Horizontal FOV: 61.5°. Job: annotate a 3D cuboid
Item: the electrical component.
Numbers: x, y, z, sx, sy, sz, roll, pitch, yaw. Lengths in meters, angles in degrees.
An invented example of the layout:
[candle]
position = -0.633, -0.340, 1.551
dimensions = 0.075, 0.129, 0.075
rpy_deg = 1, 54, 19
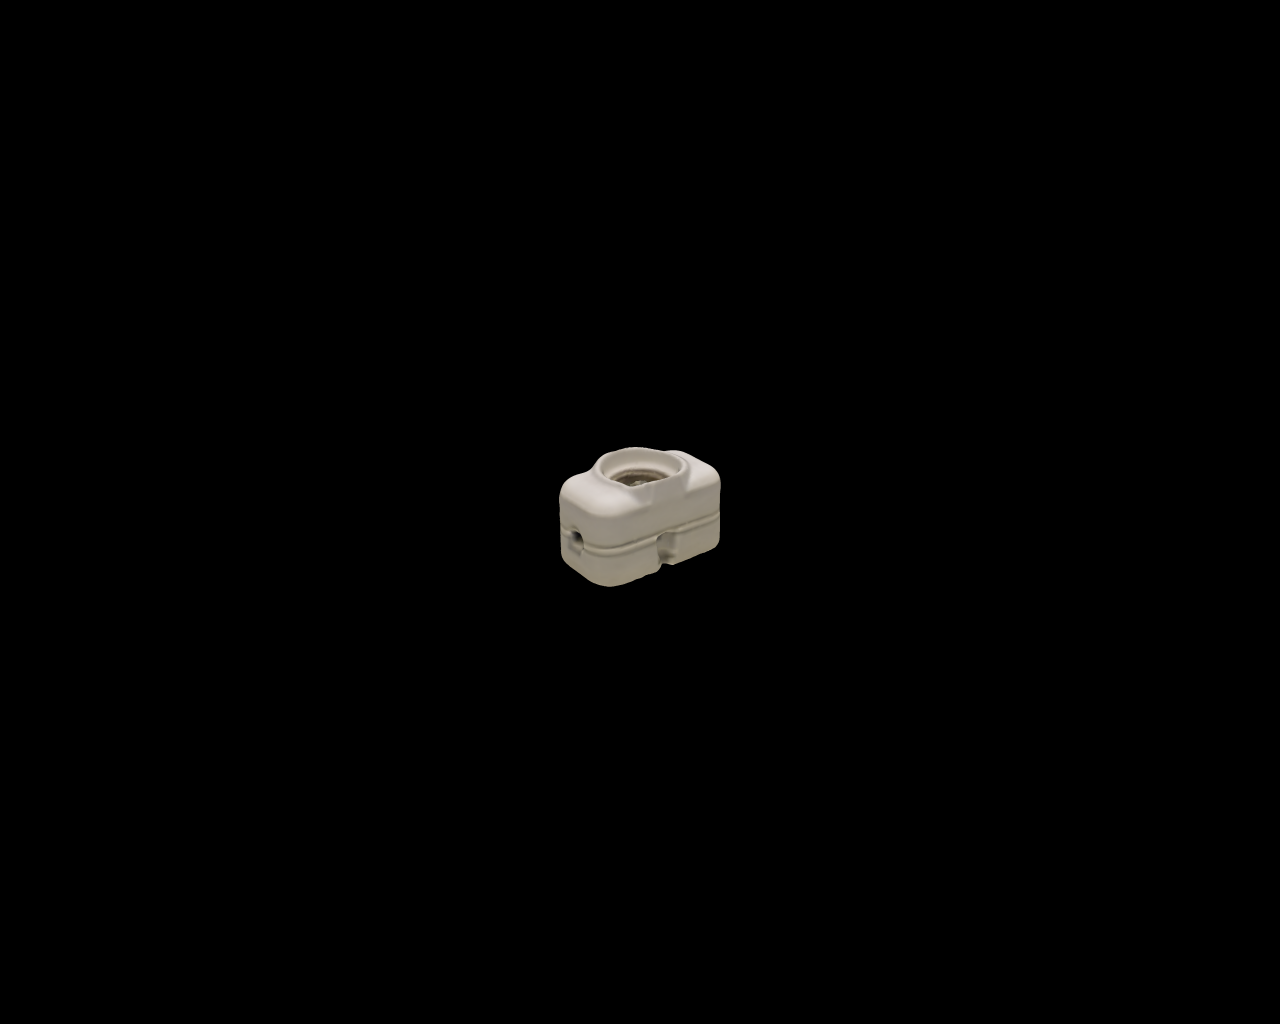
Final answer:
[electrical component]
position = 0.001, -0.003, 0.650
dimensions = 0.095, 0.059, 0.054
rpy_deg = -18, 32, -31
